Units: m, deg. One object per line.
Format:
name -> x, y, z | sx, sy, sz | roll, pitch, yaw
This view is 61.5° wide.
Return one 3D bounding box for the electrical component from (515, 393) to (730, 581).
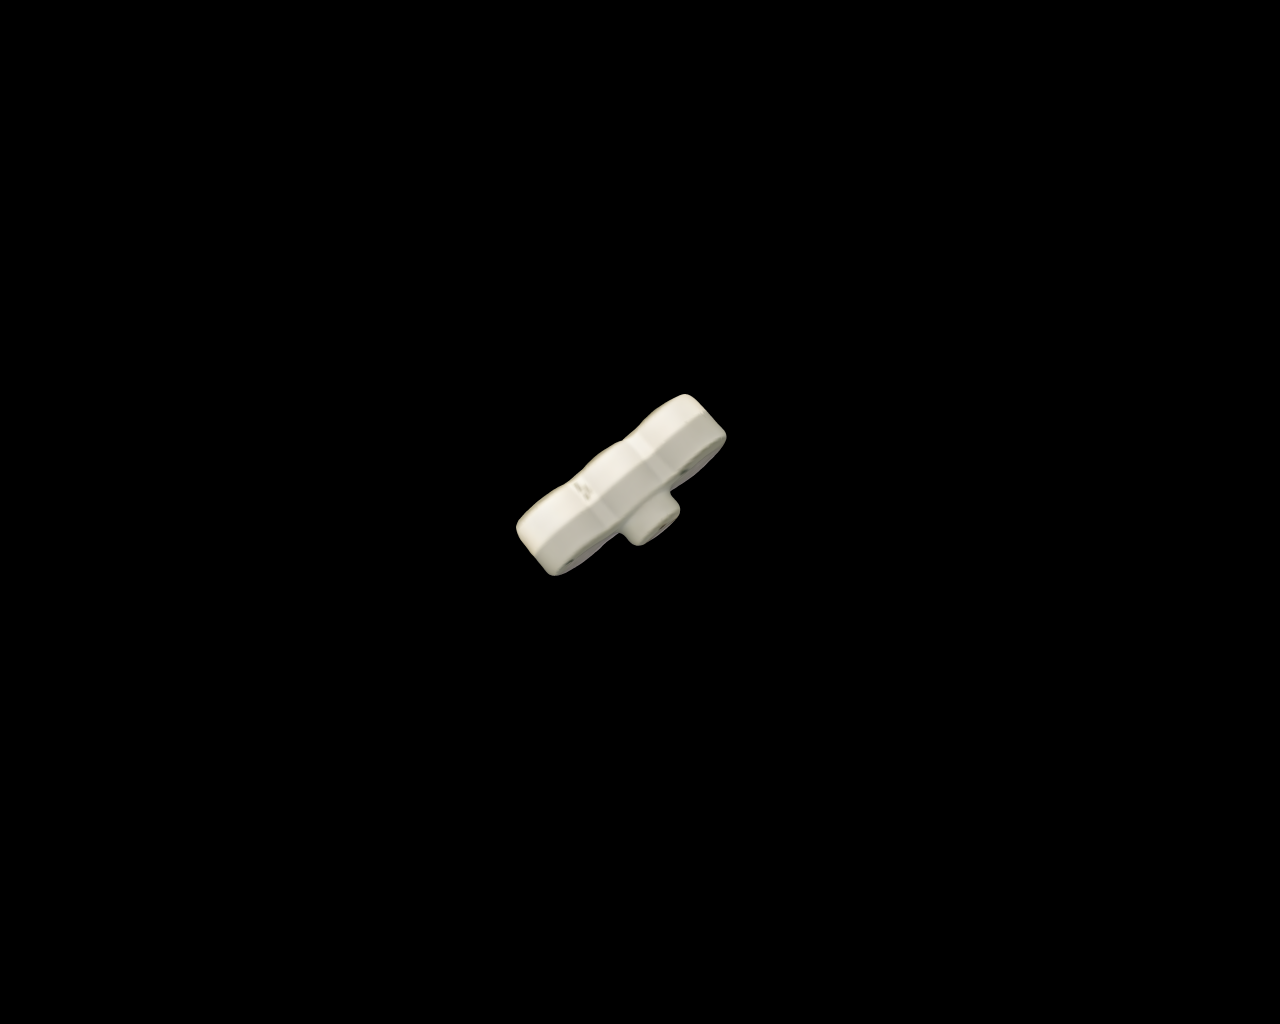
electrical component -> 0.001, -0.003, 0.650 | 0.138, 0.074, 0.052 | -38, -9, -7
